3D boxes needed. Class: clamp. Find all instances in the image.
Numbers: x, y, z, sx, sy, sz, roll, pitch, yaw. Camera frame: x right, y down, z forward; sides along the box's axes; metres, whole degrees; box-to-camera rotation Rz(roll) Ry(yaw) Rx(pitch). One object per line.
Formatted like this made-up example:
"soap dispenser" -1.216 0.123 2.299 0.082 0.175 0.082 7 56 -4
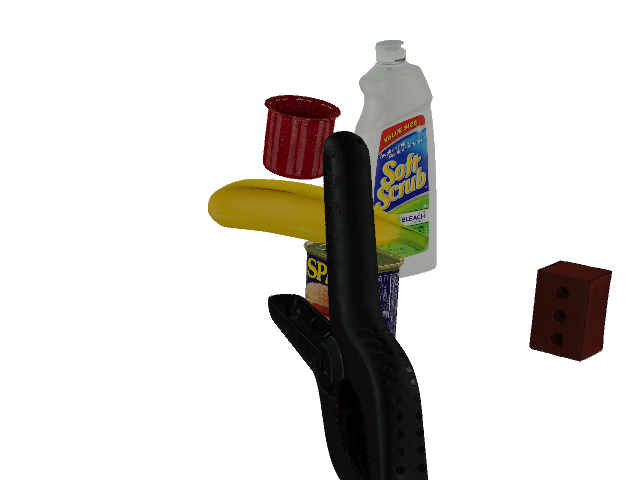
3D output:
"clamp" 0.019 0.057 0.574 0.036 0.165 0.210 -3 46 -19

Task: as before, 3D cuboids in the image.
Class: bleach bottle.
"bleach bottle" 0.072 -0.085 1.136 0.102 0.251 0.068 -10 23 -13

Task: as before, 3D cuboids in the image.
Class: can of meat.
"can of meat" 0.028 0.050 0.983 0.057 0.084 0.102 -8 18 -35

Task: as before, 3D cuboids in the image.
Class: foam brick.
"foam brick" 0.227 0.063 0.970 0.053 0.078 0.051 13 18 35

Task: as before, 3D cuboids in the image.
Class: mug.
"mug" -0.021 -0.129 1.315 0.093 0.081 0.117 18 25 21

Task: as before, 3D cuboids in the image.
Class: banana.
"banana" -0.023 -0.017 0.764 0.198 0.037 0.069 12 -21 38
